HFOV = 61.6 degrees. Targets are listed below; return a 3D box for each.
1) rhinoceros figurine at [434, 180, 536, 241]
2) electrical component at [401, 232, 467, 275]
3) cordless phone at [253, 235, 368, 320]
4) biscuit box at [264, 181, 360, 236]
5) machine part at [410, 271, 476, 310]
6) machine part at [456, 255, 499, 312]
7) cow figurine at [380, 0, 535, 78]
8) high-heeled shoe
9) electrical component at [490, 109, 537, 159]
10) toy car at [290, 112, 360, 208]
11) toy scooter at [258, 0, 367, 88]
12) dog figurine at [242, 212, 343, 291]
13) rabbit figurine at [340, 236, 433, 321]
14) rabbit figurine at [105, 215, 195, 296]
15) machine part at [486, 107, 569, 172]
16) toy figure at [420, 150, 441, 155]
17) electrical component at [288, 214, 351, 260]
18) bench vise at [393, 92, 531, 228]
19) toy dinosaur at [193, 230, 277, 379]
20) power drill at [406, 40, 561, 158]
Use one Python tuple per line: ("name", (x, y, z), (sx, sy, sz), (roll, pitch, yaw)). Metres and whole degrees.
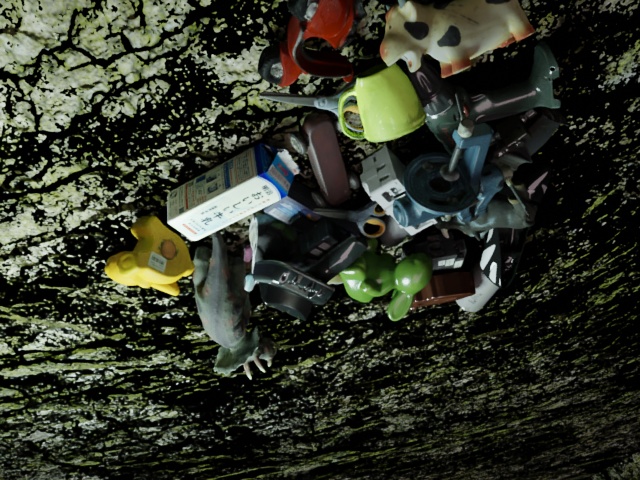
("rhinoceros figurine", (0.313, -0.053, 1.035), (0.190, 0.073, 0.112), (-4, 127, 30))
("electrical component", (0.241, 0.035, 1.140), (0.134, 0.058, 0.114), (-10, 158, 1))
("cordless phone", (-0.012, 0.046, 0.948), (0.184, 0.089, 0.146), (-41, 133, 20))
("biscuit box", (-0.014, -0.047, 1.007), (0.059, 0.063, 0.202), (-36, 133, 29))
("machine part", (0.259, 0.115, 1.207), (0.179, 0.056, 0.179), (-9, 166, -2))
("machine part", (0.379, 0.090, 1.236), (0.079, 0.079, 0.243), (6, 138, -17))
("cow figurine", (0.173, -0.290, 0.727), (0.195, 0.085, 0.127), (-25, 98, 0))
("high-heeled shoe", (0.391, -0.020, 1.055), (0.086, 0.145, 0.248), (5, 140, -18))
("electrical component", (0.330, -0.182, 0.914), (0.094, 0.063, 0.021), (-37, 133, 28))
("toy car", (0.011, -0.133, 0.913), (0.089, 0.053, 0.201), (-35, 143, -11))
("toy scooter", (0.006, -0.275, 0.732), (0.135, 0.075, 0.183), (13, 138, -24))
("dog figurine", (-0.039, 0.032, 1.067), (0.219, 0.108, 0.191), (3, 136, -21))
("rabbit figurine", (0.138, 0.077, 1.053), (0.170, 0.121, 0.158), (-4, 112, 25))
("rabbit figurine", (-0.333, 0.041, 1.033), (0.173, 0.122, 0.162), (-18, 151, 31))
("machine part", (0.366, -0.176, 0.950), (0.084, 0.039, 0.139), (21, 133, -25))
("toy figure", (0.247, -0.122, 0.976), (0.154, 0.064, 0.057), (12, 98, -21))
("electrical component", (-0.002, -0.003, 0.976), (0.075, 0.048, 0.119), (-33, 137, 27))
("bench vise", (0.226, -0.104, 0.845), (0.224, 0.129, 0.240), (-11, 149, -6))
("toy dinosaur", (-0.193, 0.143, 1.098), (0.131, 0.192, 0.404), (-13, 141, 0))
("power drill", (0.260, -0.226, 0.837), (0.207, 0.086, 0.231), (-25, 139, 12))
